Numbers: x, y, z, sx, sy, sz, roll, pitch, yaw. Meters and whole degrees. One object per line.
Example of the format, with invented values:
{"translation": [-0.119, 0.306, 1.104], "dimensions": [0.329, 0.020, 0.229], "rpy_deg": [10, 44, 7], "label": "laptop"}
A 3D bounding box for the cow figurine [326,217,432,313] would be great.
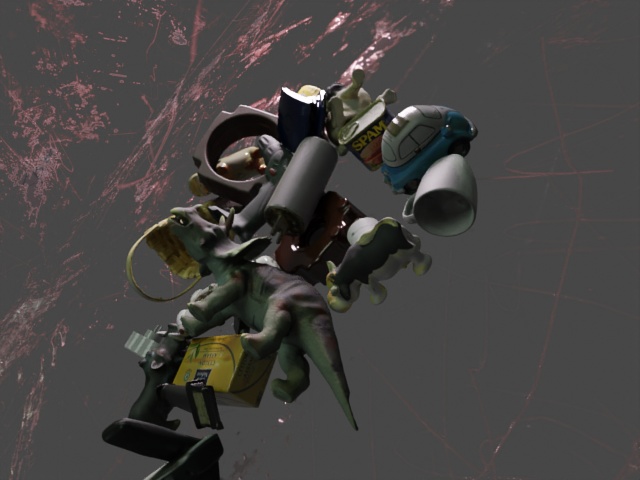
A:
{"translation": [0.061, 0.040, 0.747], "dimensions": [0.167, 0.098, 0.068], "rpy_deg": [-37, 40, 21], "label": "cow figurine"}

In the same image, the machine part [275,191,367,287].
{"translation": [-0.002, -0.003, 0.911], "dimensions": [0.179, 0.056, 0.179], "rpy_deg": [-34, 34, 27], "label": "machine part"}

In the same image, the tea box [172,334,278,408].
{"translation": [-0.157, 0.211, 0.870], "dimensions": [0.170, 0.068, 0.098], "rpy_deg": [-15, 46, 43], "label": "tea box"}

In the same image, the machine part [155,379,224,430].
{"translation": [-0.199, 0.244, 0.815], "dimensions": [0.139, 0.084, 0.039], "rpy_deg": [-8, 15, 43], "label": "machine part"}

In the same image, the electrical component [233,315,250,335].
{"translation": [-0.135, 0.136, 0.933], "dimensions": [0.094, 0.021, 0.063], "rpy_deg": [-126, 41, -58], "label": "electrical component"}

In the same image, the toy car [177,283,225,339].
{"translation": [-0.206, 0.122, 0.976], "dimensions": [0.073, 0.056, 0.202], "rpy_deg": [-24, 10, 4], "label": "toy car"}

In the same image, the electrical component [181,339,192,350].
{"translation": [-0.284, 0.229, 1.038], "dimensions": [0.102, 0.045, 0.078], "rpy_deg": [-49, 3, -2], "label": "electrical component"}

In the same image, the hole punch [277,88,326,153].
{"translation": [-0.034, -0.224, 1.024], "dimensions": [0.116, 0.092, 0.142], "rpy_deg": [-100, 18, -60], "label": "hole punch"}

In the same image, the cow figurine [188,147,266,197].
{"translation": [-0.227, -0.165, 1.296], "dimensions": [0.195, 0.085, 0.127], "rpy_deg": [-26, 24, -8], "label": "cow figurine"}

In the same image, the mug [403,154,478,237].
{"translation": [0.169, -0.063, 0.745], "dimensions": [0.109, 0.080, 0.107], "rpy_deg": [-28, 26, 42], "label": "mug"}

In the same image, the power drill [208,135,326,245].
{"translation": [-0.112, -0.092, 1.043], "dimensions": [0.207, 0.085, 0.232], "rpy_deg": [-38, 55, -17], "label": "power drill"}

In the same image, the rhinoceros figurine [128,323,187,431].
{"translation": [-0.275, 0.242, 0.946], "dimensions": [0.073, 0.112, 0.190], "rpy_deg": [-4, 62, 52], "label": "rhinoceros figurine"}

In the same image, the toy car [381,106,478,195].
{"translation": [0.151, -0.153, 0.833], "dimensions": [0.161, 0.102, 0.109], "rpy_deg": [-40, 32, 12], "label": "toy car"}

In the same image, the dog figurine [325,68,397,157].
{"translation": [0.046, -0.239, 1.080], "dimensions": [0.172, 0.121, 0.191], "rpy_deg": [-54, 17, -12], "label": "dog figurine"}

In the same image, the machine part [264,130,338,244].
{"translation": [-0.030, -0.093, 0.920], "dimensions": [0.079, 0.079, 0.243], "rpy_deg": [-15, 41, 44], "label": "machine part"}

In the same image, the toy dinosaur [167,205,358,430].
{"translation": [-0.068, 0.097, 0.787], "dimensions": [0.405, 0.131, 0.192], "rpy_deg": [32, 57, 20], "label": "toy dinosaur"}

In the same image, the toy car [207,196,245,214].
{"translation": [-0.216, -0.076, 1.262], "dimensions": [0.089, 0.053, 0.202], "rpy_deg": [-43, 27, -30], "label": "toy car"}

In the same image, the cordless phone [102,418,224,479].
{"translation": [-0.243, 0.315, 0.758], "dimensions": [0.146, 0.184, 0.089], "rpy_deg": [-37, 38, 20], "label": "cordless phone"}

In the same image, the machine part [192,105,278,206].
{"translation": [-0.156, -0.181, 1.176], "dimensions": [0.201, 0.087, 0.201], "rpy_deg": [21, 68, 15], "label": "machine part"}
